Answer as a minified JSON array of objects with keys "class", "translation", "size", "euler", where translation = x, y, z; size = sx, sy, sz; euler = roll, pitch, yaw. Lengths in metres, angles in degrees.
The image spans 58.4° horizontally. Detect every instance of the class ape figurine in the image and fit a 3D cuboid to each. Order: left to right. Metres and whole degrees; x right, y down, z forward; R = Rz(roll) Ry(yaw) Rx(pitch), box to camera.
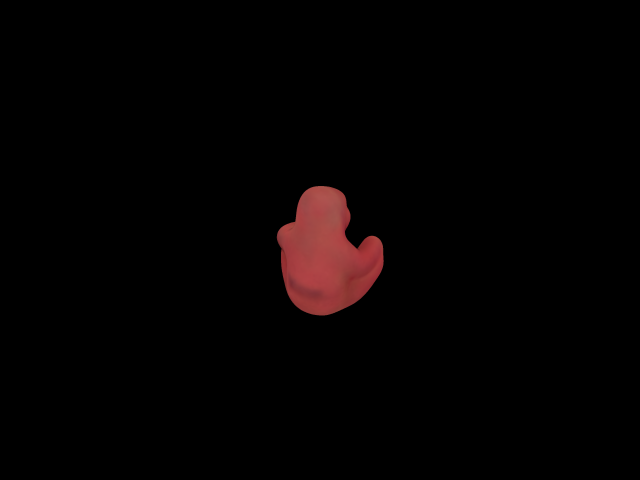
[{"class":"ape figurine","translation":[0.004,0.001,0.400],"size":[0.077,0.092,0.076],"euler":[24,50,22]}]
